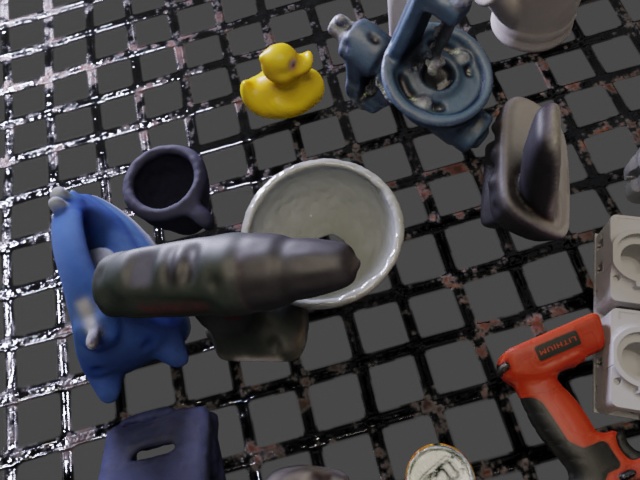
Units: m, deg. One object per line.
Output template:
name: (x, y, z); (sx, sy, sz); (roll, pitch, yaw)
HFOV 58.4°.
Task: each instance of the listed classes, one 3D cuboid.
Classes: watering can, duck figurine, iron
watering can: (0.251, -0.310, 0.643); (0.100, 0.194, 0.173); (31, 74, 19)
duck figurine: (-0.050, -0.200, 0.696); (0.104, 0.086, 0.077); (-11, 65, 3)
iron: (-0.233, 0.027, 0.592); (0.118, 0.141, 0.258); (-27, 66, -4)

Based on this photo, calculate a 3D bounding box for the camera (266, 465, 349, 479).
camera: (-0.048, 0.261, 0.486); (0.136, 0.101, 0.143); (6, 68, 10)

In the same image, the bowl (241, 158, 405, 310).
bowl: (0.006, 0.002, 0.606); (0.167, 0.075, 0.167); (-3, 66, 7)

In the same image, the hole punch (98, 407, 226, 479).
hole punch: (-0.149, 0.206, 0.530); (0.108, 0.091, 0.101); (-14, 65, 2)

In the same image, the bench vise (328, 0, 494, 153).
bench vise: (0.088, -0.194, 0.601); (0.207, 0.220, 0.121); (17, 70, 15)

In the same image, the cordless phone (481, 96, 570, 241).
cordless phone: (0.214, -0.093, 0.558); (0.094, 0.185, 0.147); (2, 67, 9)

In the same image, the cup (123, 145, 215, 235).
cup: (-0.148, -0.038, 0.634); (0.117, 0.095, 0.092); (39, 77, 21)

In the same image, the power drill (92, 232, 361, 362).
power drill: (-0.071, 0.053, 0.521); (0.229, 0.209, 0.075); (-2, 66, 7)

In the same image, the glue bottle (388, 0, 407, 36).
glue bottle: (0.096, -0.279, 0.662); (0.037, 0.173, 0.078); (-5, 66, 6)
